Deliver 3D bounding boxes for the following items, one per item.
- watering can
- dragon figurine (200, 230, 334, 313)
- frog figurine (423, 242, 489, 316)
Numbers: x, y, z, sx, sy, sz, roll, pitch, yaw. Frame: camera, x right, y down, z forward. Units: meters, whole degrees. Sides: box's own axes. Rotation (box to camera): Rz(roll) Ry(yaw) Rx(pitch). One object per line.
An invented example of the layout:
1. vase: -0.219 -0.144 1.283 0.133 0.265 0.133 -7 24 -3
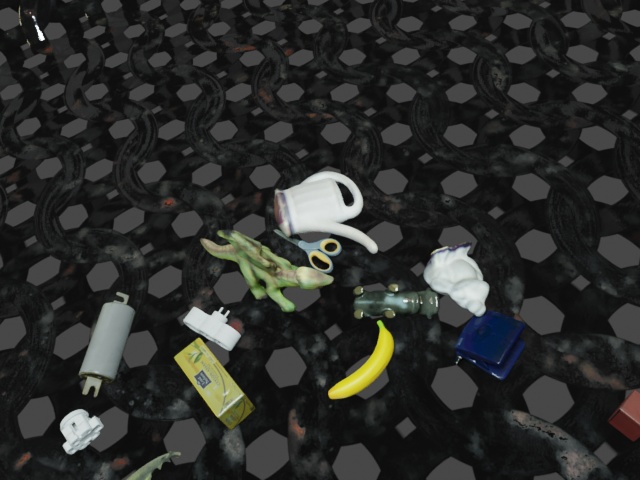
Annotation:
1. watering can: 0.004 -0.064 1.263 0.224 0.101 0.355 -15 39 -3
2. dragon figurine: -0.153 0.034 1.159 0.412 0.238 0.124 22 67 21
3. frog figurine: 0.302 0.097 1.108 0.137 0.120 0.162 4 55 -44
